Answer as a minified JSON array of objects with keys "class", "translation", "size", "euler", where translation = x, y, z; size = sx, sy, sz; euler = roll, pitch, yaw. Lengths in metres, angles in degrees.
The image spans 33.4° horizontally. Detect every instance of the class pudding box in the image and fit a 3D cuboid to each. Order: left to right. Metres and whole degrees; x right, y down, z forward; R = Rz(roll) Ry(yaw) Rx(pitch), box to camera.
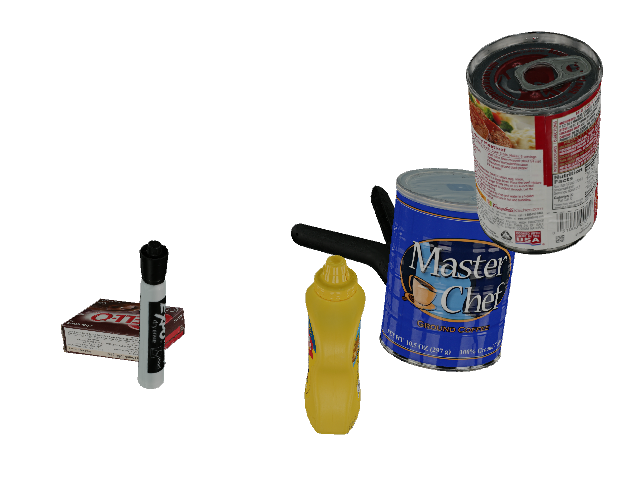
[{"class":"pudding box","translation":[-0.224,0.102,1.219],"size":[0.114,0.039,0.090],"euler":[3,16,18]}]

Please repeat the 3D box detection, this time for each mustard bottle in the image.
[{"class":"mustard bottle","translation":[0.014,0.094,1.047],"size":[0.058,0.192,0.096],"euler":[3,38,2]}]

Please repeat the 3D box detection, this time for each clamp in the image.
[{"class":"clamp","translation":[0.078,0.017,1.245],"size":[0.164,0.036,0.210],"euler":[-21,50,-38]}]

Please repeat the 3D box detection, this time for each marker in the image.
[{"class":"marker","translation":[-0.115,0.052,0.732],"size":[0.020,0.121,0.020],"euler":[5,35,-4]}]

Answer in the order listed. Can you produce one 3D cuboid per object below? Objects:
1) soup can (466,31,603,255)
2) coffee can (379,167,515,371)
[{"class":"soup can","translation":[0.116,-0.050,0.573],"size":[0.068,0.102,0.068],"euler":[-7,44,6]},{"class":"coffee can","translation":[0.106,0.022,0.870],"size":[0.103,0.140,0.103],"euler":[4,19,-2]}]
